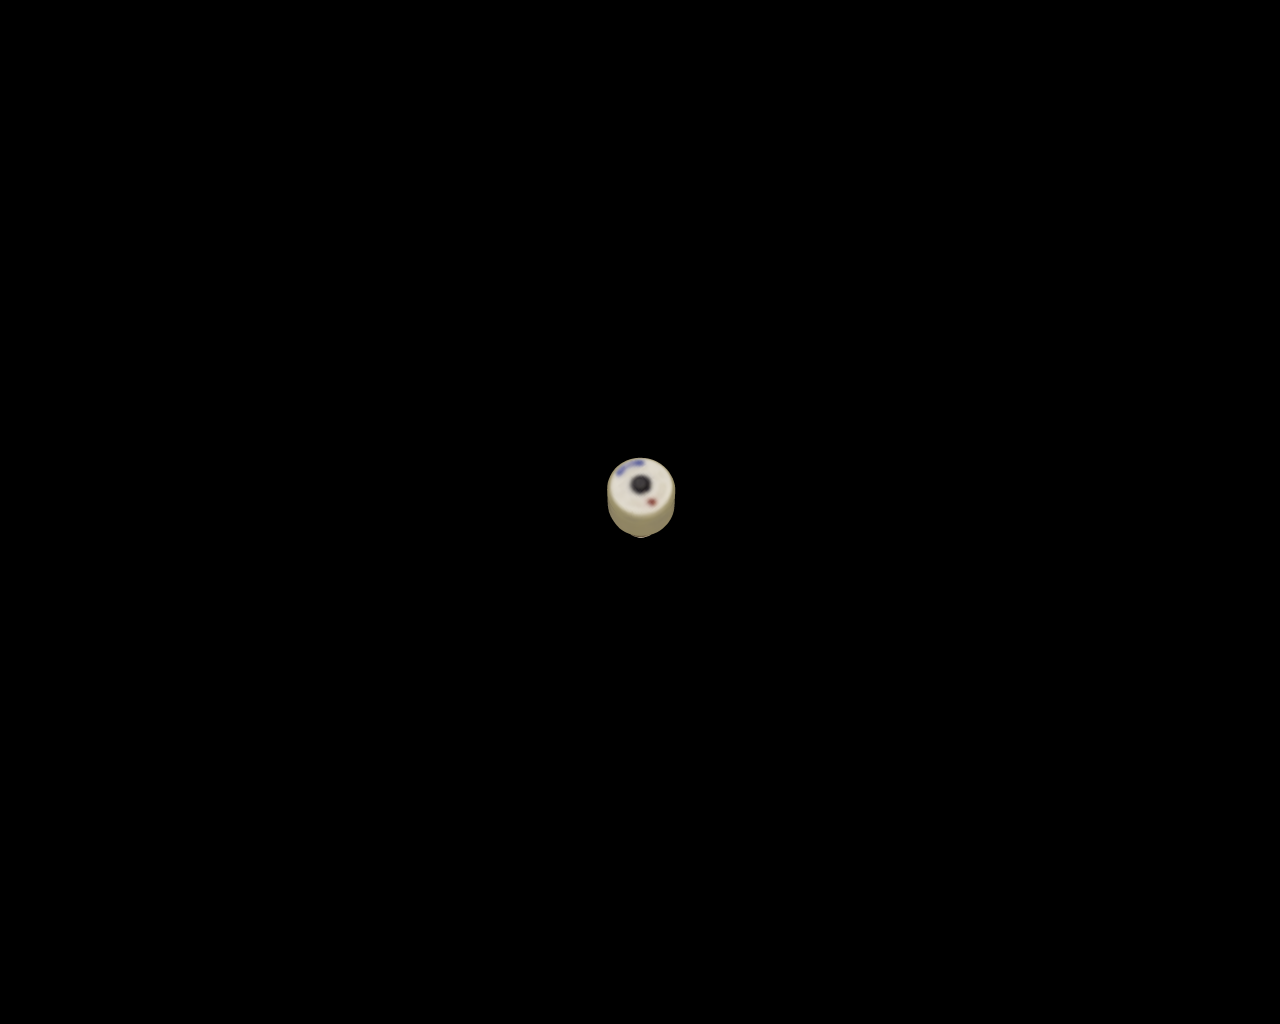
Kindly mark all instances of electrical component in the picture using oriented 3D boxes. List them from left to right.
[{"bbox_3d":[0.001,-0.003,0.650,0.040,0.040,0.078,0,-22,0],"label":"electrical component"}]
